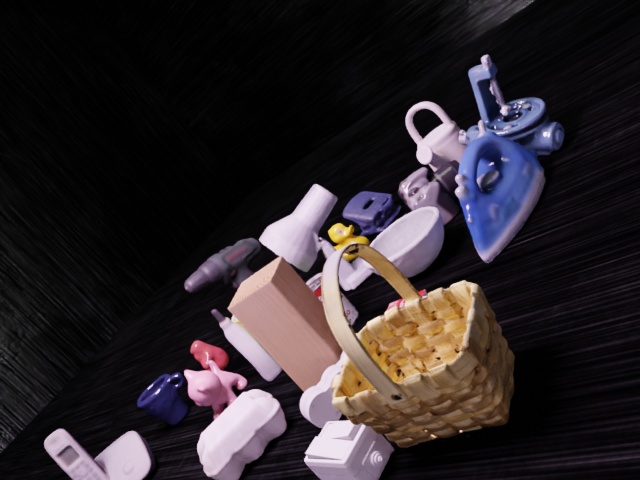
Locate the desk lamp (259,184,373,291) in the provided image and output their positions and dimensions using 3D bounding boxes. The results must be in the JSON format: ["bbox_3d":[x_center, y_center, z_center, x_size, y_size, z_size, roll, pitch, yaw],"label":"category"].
[{"bbox_3d":[0.011,0.004,1.190,0.203,0.214,0.117,-40,14,-2],"label":"desk lamp"}]

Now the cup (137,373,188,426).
[{"bbox_3d":[-0.321,0.346,1.241,0.117,0.095,0.091,-37,14,10],"label":"cup"}]

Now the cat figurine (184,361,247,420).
[{"bbox_3d":[-0.209,0.280,1.105,0.067,0.118,0.128,-36,15,15],"label":"cat figurine"}]

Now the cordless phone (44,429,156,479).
[{"bbox_3d":[-0.423,0.415,1.103,0.147,0.185,0.094,-42,14,-7],"label":"cordless phone"}]

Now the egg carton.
[{"bbox_3d":[-0.124,0.307,0.904,0.150,0.069,0.107,-44,15,-15],"label":"egg carton"}]

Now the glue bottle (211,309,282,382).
[{"bbox_3d":[-0.146,0.195,1.092,0.037,0.173,0.078,-44,15,-17],"label":"glue bottle"}]

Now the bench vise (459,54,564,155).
[{"bbox_3d":[0.326,-0.232,1.092,0.207,0.220,0.122,-26,20,45],"label":"bench vise"}]

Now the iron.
[{"bbox_3d":[0.276,-0.092,0.952,0.118,0.141,0.259,-26,20,44],"label":"iron"}]

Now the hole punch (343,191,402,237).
[{"bbox_3d":[0.126,-0.072,1.384,0.101,0.091,0.109,-21,24,53],"label":"hole punch"}]

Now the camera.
[{"bbox_3d":[0.239,-0.106,1.174,0.137,0.101,0.143,-39,14,5],"label":"camera"}]

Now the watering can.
[{"bbox_3d":[0.263,-0.214,1.253,0.101,0.194,0.173,-34,15,21],"label":"watering can"}]

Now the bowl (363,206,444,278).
[{"bbox_3d":[0.164,0.018,1.040,0.167,0.075,0.167,-37,14,11],"label":"bowl"}]

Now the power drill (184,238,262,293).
[{"bbox_3d":[-0.195,0.110,1.408,0.075,0.208,0.230,-24,21,47],"label":"power drill"}]

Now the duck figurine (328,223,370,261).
[{"bbox_3d":[0.054,0.002,1.352,0.104,0.086,0.077,-29,18,37],"label":"duck figurine"}]

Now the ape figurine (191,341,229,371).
[{"bbox_3d":[-0.263,0.271,1.329,0.076,0.092,0.078,-37,14,10],"label":"ape figurine"}]
